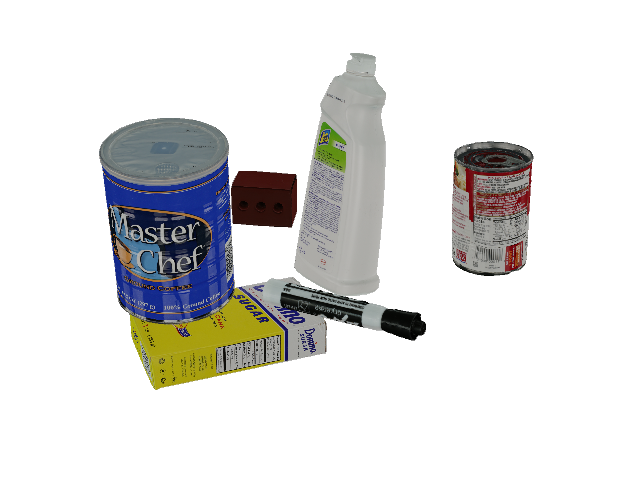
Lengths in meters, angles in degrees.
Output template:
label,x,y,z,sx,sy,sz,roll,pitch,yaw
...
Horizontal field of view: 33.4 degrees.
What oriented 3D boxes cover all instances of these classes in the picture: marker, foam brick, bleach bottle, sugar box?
label,x,y,z,sx,sy,sz,roll,pitch,yaw
marker,0.016,0.047,0.732,0.121,0.020,0.020,12,5,27
foam brick,-0.070,-0.052,1.335,0.078,0.053,0.051,3,28,7
bleach bottle,0.032,-0.074,1.153,0.067,0.251,0.103,-7,23,-39
sugar box,-0.091,0.088,1.049,0.176,0.048,0.093,-13,33,-17

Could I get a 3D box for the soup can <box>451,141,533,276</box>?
label,x,y,z,sx,sy,sz,roll,pitch,yaw
soup can,0.151,-0.028,0.939,0.068,0.102,0.068,-2,24,1

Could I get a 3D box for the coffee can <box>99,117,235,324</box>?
label,x,y,z,sx,sy,sz,roll,pitch,yaw
coffee can,-0.124,-0.017,0.885,0.103,0.140,0.103,0,33,0
